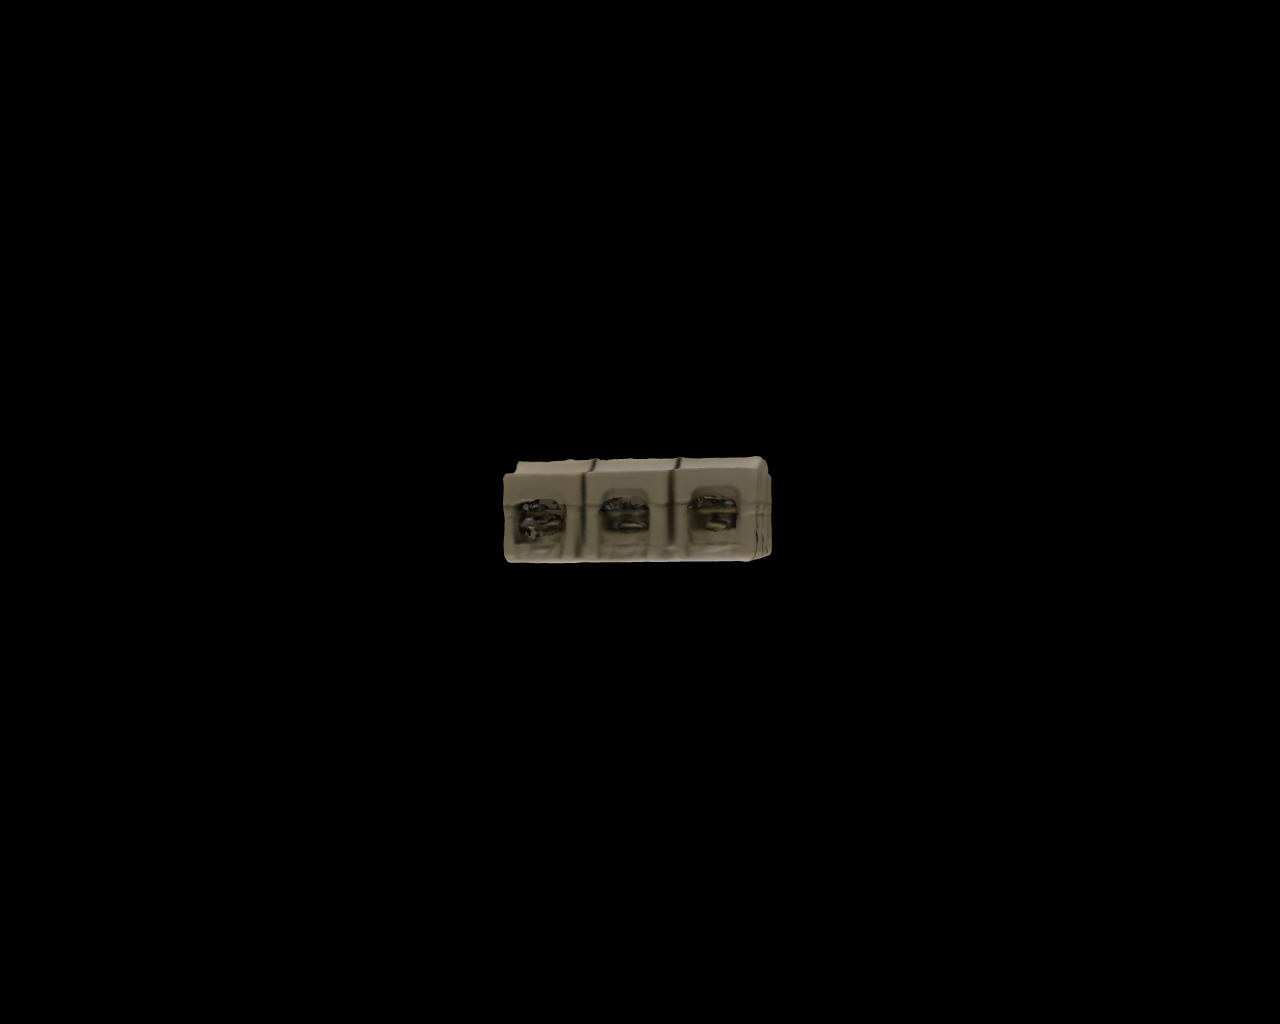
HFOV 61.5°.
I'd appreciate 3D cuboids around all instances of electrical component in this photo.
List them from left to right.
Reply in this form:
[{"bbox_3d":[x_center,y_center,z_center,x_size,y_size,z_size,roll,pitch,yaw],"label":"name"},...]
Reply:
[{"bbox_3d":[0.001,-0.003,0.650,0.150,0.061,0.089,0,0,13],"label":"electrical component"}]
